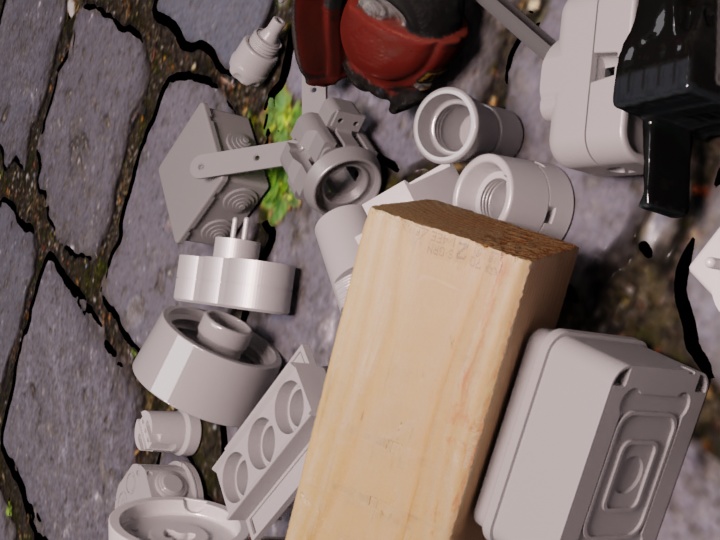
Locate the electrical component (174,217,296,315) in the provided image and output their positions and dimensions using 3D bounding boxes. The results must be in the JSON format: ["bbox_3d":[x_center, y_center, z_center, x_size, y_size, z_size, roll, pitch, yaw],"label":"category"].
[{"bbox_3d":[-0.100,-0.006,0.863,0.138,0.052,0.073,4,85,55],"label":"electrical component"}]

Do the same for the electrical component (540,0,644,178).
[{"bbox_3d":[0.135,-0.098,0.561,0.059,0.054,0.095,1,83,54],"label":"electrical component"}]

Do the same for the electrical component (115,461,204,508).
[{"bbox_3d":[-0.170,0.202,0.914,0.080,0.051,0.080,-16,69,51],"label":"electrical component"}]

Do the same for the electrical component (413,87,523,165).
[{"bbox_3d":[0.068,-0.082,0.639,0.044,0.065,0.044,0,89,38],"label":"electrical component"}]

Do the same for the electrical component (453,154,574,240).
[{"bbox_3d":[0.087,-0.038,0.619,0.055,0.047,0.055,-16,70,52],"label":"electrical component"}]

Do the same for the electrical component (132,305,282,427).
[{"bbox_3d":[-0.112,0.066,0.821,0.108,0.108,0.060,39,108,50],"label":"electrical component"}]

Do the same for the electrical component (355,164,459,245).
[{"bbox_3d":[0.043,-0.026,0.656,0.042,0.081,0.063,-28,89,49],"label":"electrical component"}]

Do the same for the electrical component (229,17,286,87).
[{"bbox_3d":[-0.082,-0.184,0.895,0.061,0.035,0.035,-50,46,32],"label":"electrical component"}]

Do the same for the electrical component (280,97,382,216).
[{"bbox_3d":[-0.019,-0.074,0.763,0.078,0.058,0.057,-62,38,29],"label":"electrical component"}]

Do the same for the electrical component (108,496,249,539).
[{"bbox_3d":[-0.141,0.222,0.827,0.108,0.108,0.060,19,104,54],"label":"electrical component"}]

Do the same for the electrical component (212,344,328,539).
[{"bbox_3d":[-0.045,0.122,0.750,0.121,0.063,0.078,-53,44,33],"label":"electrical component"}]

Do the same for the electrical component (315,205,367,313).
[{"bbox_3d":[0.000,0.000,0.733,0.043,0.043,0.081,-48,47,37],"label":"electrical component"}]

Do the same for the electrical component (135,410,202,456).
[{"bbox_3d":[-0.166,0.139,0.926,0.040,0.046,0.040,-17,69,51],"label":"electrical component"}]

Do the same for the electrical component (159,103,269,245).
[{"bbox_3d":[-0.125,-0.079,0.917,0.099,0.048,0.099,-48,47,36],"label":"electrical component"}]

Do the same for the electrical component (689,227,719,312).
[{"bbox_3d":[0.177,0.007,0.460,0.047,0.076,0.083,-59,41,27],"label":"electrical component"}]

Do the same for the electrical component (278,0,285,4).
[{"bbox_3d":[-0.050,-0.235,0.825,0.079,0.077,0.043,-44,49,40],"label":"electrical component"}]

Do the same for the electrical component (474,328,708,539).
[{"bbox_3d":[0.112,0.089,0.530,0.057,0.078,0.113,27,104,50],"label":"electrical component"}]
